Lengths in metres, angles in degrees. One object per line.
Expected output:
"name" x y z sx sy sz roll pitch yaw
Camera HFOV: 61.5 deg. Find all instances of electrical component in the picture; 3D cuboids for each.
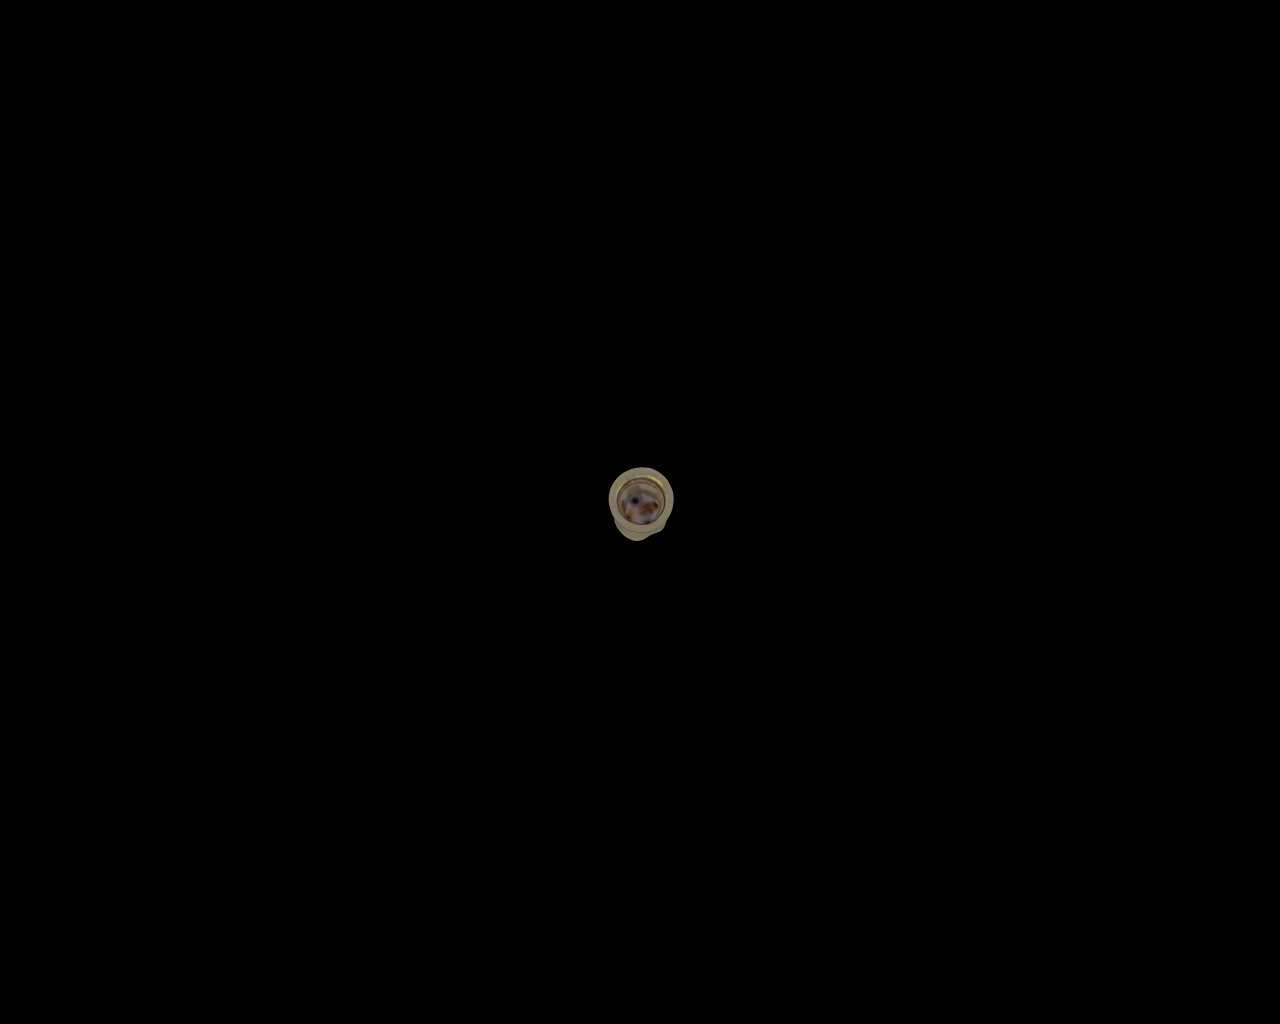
"electrical component" 0.001 -0.003 0.650 0.040 0.040 0.046 0 -15 0
